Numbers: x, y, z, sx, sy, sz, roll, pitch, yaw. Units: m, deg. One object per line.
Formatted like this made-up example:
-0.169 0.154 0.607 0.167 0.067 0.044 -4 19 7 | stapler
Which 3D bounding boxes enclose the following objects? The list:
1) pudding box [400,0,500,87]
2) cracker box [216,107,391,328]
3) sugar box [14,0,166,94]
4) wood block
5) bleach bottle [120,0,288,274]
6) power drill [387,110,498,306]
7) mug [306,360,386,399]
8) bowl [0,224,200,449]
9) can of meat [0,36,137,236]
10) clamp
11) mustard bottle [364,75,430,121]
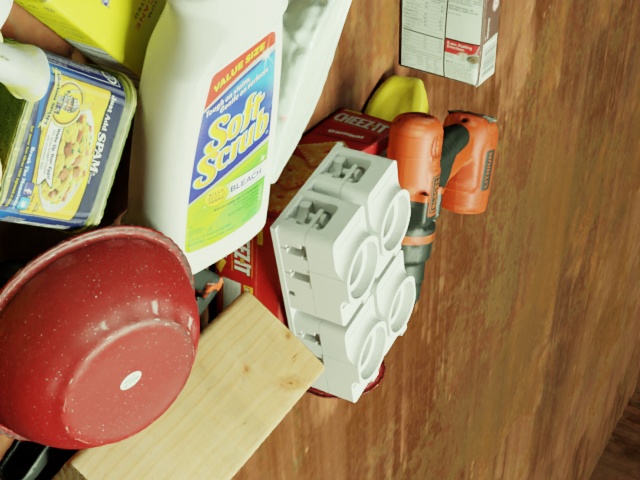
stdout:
0.123 -0.211 1.022 0.039 0.090 0.113 -43 144 -41 | pudding box
-0.006 0.001 0.934 0.213 0.072 0.164 -41 142 -48 | cracker box
-0.112 -0.149 0.645 0.176 0.048 0.093 33 78 -63 | sugar box
-0.100 0.142 0.791 0.205 0.090 0.091 -45 180 -42 | wood block
-0.071 -0.087 0.646 0.102 0.068 0.251 -31 151 -29 | bleach bottle
0.107 -0.039 0.993 0.187 0.057 0.184 -33 134 -60 | power drill
0.006 0.096 1.024 0.117 0.093 0.081 -13 121 -18 | mug
-0.130 0.073 0.653 0.161 0.055 0.162 -28 138 -29 | bowl
-0.160 -0.057 0.603 0.083 0.058 0.102 11 98 -63 | can of meat
-0.147 0.070 0.743 0.209 0.036 0.165 -20 127 -54 | clamp
0.090 -0.073 1.089 0.191 0.058 0.096 66 38 -56 | mustard bottle
